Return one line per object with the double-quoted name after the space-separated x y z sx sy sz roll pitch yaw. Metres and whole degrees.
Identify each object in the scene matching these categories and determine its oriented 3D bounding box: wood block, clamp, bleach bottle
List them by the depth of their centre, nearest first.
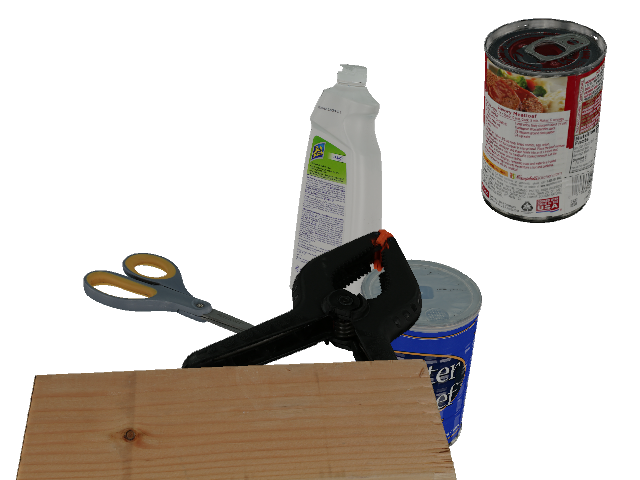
-0.043 0.125 0.552 0.206 0.090 0.091 -1 35 -5 "wood block"
0.024 0.061 0.744 0.165 0.036 0.209 19 38 19 "clamp"
0.027 -0.059 1.136 0.103 0.251 0.067 16 16 37 "bleach bottle"

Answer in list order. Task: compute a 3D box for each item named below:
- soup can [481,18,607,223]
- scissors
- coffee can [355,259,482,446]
0.130 -0.070 0.630 0.068 0.102 0.068 -3 37 2 "soup can"
-0.108 0.051 0.942 0.202 0.016 0.096 12 28 7 "scissors"
0.081 0.102 0.935 0.103 0.140 0.103 3 31 -2 "coffee can"
